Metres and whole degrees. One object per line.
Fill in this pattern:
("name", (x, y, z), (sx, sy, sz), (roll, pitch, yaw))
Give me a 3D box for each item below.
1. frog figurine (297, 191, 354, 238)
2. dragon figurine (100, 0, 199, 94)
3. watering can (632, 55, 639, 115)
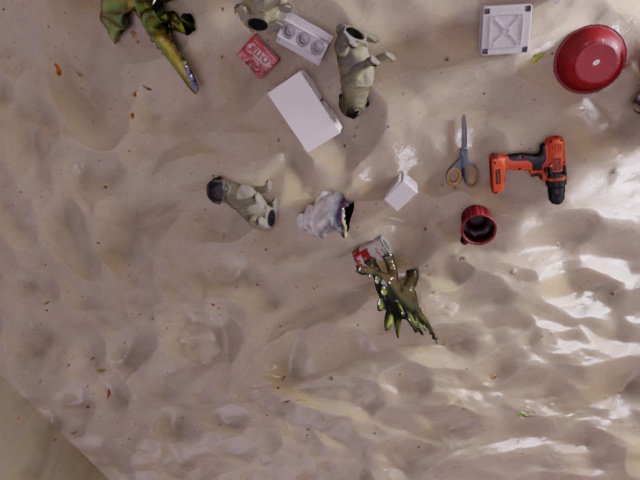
("frog figurine", (0.004, -0.073, 1.460), (0.159, 0.122, 0.138), (4, 85, 19))
("dragon figurine", (-0.462, -0.569, 1.331), (0.243, 0.124, 0.403), (3, 116, 29))
("watering can", (0.871, -0.342, 1.161), (0.347, 0.106, 0.220), (23, 119, 0))
